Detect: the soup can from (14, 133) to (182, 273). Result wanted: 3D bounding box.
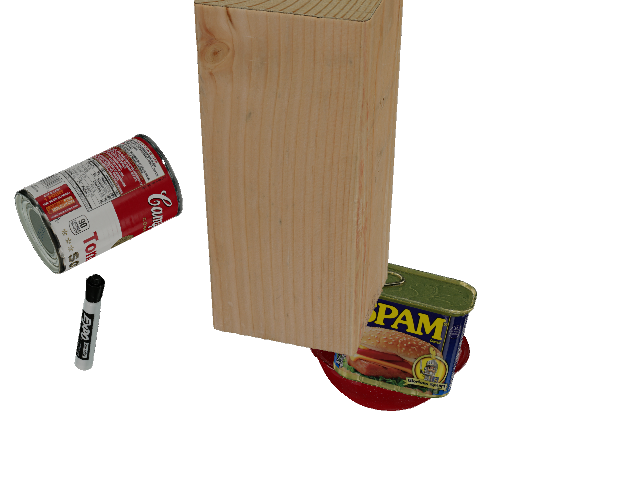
[{"bbox_3d":[-0.161,-0.027,0.779,0.102,0.068,0.069,-29,13,-26],"label":"soup can"}]

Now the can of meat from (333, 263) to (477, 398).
[{"bbox_3d":[0.064,0.071,0.845,0.102,0.084,0.057,14,24,9],"label":"can of meat"}]

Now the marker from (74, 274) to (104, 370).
[{"bbox_3d":[-0.235,0.083,1.090,0.020,0.121,0.020,11,35,-8],"label":"marker"}]

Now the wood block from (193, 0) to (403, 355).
[{"bbox_3d":[-0.010,-0.048,0.603,0.091,0.206,0.090,10,35,14],"label":"wood block"}]

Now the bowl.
[{"bbox_3d":[0.067,0.123,1.072,0.162,0.055,0.162,2,25,-1],"label":"bowl"}]
